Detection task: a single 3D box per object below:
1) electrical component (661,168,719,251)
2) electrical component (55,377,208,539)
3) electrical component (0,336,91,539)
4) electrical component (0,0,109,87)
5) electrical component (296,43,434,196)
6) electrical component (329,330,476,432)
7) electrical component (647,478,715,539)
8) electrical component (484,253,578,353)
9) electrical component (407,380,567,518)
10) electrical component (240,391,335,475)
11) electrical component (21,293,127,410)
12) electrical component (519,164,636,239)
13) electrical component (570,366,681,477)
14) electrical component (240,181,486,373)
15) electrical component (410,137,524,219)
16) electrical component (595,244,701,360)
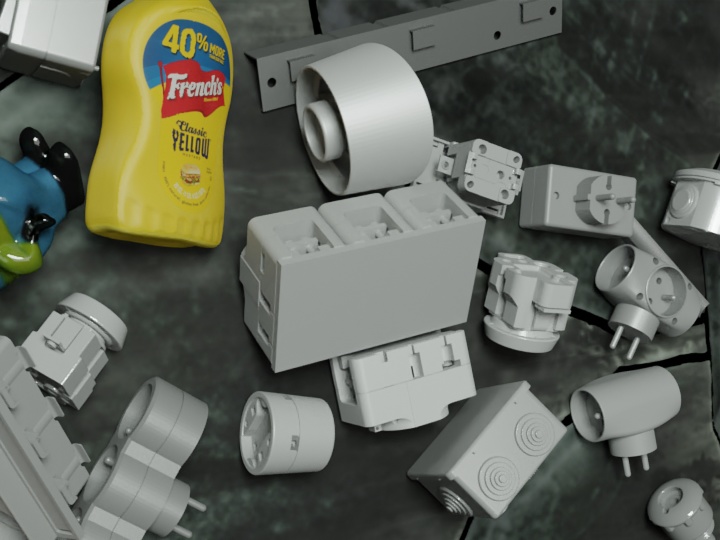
[{"bbox_3d":[0.289,-0.048,0.874,0.080,0.080,0.051,21,86,-24],"label":"electrical component"},{"bbox_3d":[-0.133,0.145,0.684,0.074,0.052,0.138,33,76,-21],"label":"electrical component"},{"bbox_3d":[-0.208,0.099,0.621,0.063,0.079,0.121,-60,143,-44],"label":"electrical component"},{"bbox_3d":[-0.188,-0.168,0.658,0.061,0.062,0.096,12,84,-25],"label":"electrical component"},{"bbox_3d":[-0.001,-0.100,0.726,0.064,0.099,0.099,-18,97,-19],"label":"electrical component"},{"bbox_3d":[0.031,0.079,0.765,0.089,0.050,0.055,-13,94,-25],"label":"electrical component"},{"bbox_3d":[0.269,0.205,0.880,0.048,0.048,0.062,-48,115,-18],"label":"electrical component"},{"bbox_3d":[0.124,0.026,0.800,0.058,0.078,0.057,4,106,-24],"label":"electrical component"},{"bbox_3d":[0.091,0.130,0.767,0.048,0.100,0.099,45,71,-5],"label":"electrical component"},{"bbox_3d":[-0.049,0.110,0.725,0.047,0.055,0.055,7,86,-29],"label":"electrical component"},{"bbox_3d":[-0.177,0.048,0.665,0.048,0.066,0.055,27,66,13],"label":"electrical component"},{"bbox_3d":[0.178,-0.053,0.823,0.083,0.076,0.047,6,87,-25],"label":"electrical component"},{"bbox_3d":[0.214,0.123,0.855,0.077,0.043,0.079,-12,94,-25],"label":"electrical component"},{"bbox_3d":[0.000,0.000,0.731,0.150,0.061,0.089,-13,130,-25],"label":"electrical component"},{"bbox_3d":[0.082,-0.069,0.784,0.081,0.064,0.042,16,82,-24],"label":"electrical component"},{"bbox_3d":[0.224,0.033,0.860,0.077,0.044,0.079,33,76,-22],"label":"electrical component"}]
